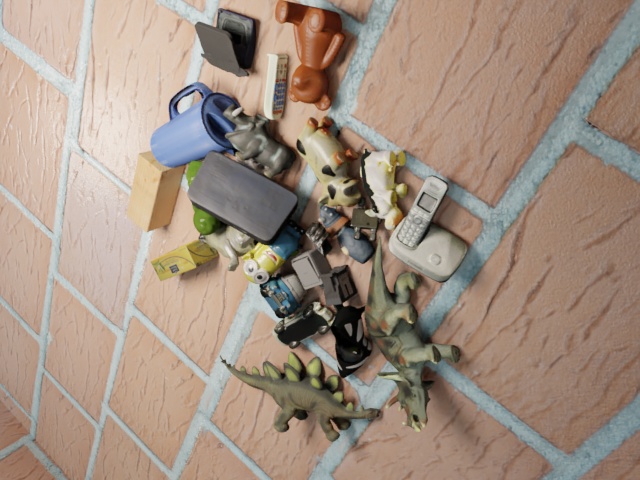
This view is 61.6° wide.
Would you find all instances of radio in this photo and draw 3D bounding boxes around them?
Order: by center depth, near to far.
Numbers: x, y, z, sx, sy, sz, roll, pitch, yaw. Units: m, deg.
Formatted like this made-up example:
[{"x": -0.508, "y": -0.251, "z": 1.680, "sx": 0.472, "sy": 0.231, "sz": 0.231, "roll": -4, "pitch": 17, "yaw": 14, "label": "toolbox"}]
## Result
[{"x": -0.175, "y": -0.091, "z": 1.211, "sx": 0.230, "sy": 0.073, "sz": 0.131, "roll": 28, "pitch": 79, "yaw": 3, "label": "radio"}]

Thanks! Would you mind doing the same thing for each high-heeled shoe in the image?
[{"x": 0.056, "y": 0.251, "z": 1.243, "sx": 0.086, "sy": 0.145, "sz": 0.248, "roll": 24, "pitch": 119, "yaw": 26, "label": "high-heeled shoe"}]

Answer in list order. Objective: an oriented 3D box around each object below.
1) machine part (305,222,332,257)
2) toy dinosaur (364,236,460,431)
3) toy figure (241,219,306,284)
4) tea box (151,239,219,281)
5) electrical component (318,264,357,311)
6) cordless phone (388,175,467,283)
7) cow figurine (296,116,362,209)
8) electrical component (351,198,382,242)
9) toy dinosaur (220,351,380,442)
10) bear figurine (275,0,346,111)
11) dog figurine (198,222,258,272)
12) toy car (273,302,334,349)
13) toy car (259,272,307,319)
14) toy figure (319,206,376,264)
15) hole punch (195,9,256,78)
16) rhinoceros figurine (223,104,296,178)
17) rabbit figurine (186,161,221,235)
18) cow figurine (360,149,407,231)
[{"x": -0.002, "y": -0.004, "z": 1.203, "sx": 0.039, "sy": 0.139, "sz": 0.084, "roll": -29, "pitch": 85, "yaw": -4, "label": "machine part"}, {"x": 0.165, "y": 0.199, "z": 1.174, "sx": 0.192, "sy": 0.131, "sz": 0.404, "roll": -27, "pitch": 86, "yaw": 38, "label": "toy dinosaur"}, {"x": -0.108, "y": 0.031, "z": 1.278, "sx": 0.082, "sy": 0.089, "sz": 0.180, "roll": 42, "pitch": 91, "yaw": 18, "label": "toy figure"}, {"x": -0.375, "y": 0.050, "z": 1.487, "sx": 0.170, "sy": 0.098, "sz": 0.068, "roll": -19, "pitch": 98, "yaw": 36, "label": "tea box"}, {"x": 0.046, "y": 0.124, "z": 1.242, "sx": 0.048, "sy": 0.075, "sz": 0.119, "roll": -14, "pitch": 94, "yaw": 39, "label": "electrical component"}, {"x": 0.232, "y": -0.024, "z": 1.055, "sx": 0.147, "sy": 0.089, "sz": 0.184, "roll": 33, "pitch": 119, "yaw": 20, "label": "cordless phone"}, {"x": 0.018, "y": -0.152, "z": 1.143, "sx": 0.195, "sy": 0.085, "sz": 0.127, "roll": 55, "pitch": 134, "yaw": 10, "label": "cow figurine"}, {"x": 0.100, "y": -0.044, "z": 1.153, "sx": 0.063, "sy": 0.021, "sz": 0.094, "roll": 5, "pitch": 77, "yaw": 13, "label": "electrical component"}, {"x": -0.068, "y": 0.399, "z": 1.420, "sx": 0.472, "sy": 0.105, "sz": 0.198, "roll": 3, "pitch": 103, "yaw": 24, "label": "toy dinosaur"}, {"x": -0.027, "y": -0.359, "z": 1.068, "sx": 0.120, "sy": 0.132, "sz": 0.195, "roll": 28, "pitch": 116, "yaw": 25, "label": "bear figurine"}, {"x": -0.213, "y": -0.025, "z": 1.357, "sx": 0.172, "sy": 0.121, "sz": 0.191, "roll": -49, "pitch": 56, "yaw": 3, "label": "dog figurine"}, {"x": -0.042, "y": 0.214, "z": 1.348, "sx": 0.202, "sy": 0.056, "sz": 0.073, "roll": -33, "pitch": 105, "yaw": 37, "label": "toy car"}, {"x": -0.083, "y": 0.126, "z": 1.309, "sx": 0.103, "sy": 0.161, "sz": 0.109, "roll": -36, "pitch": 88, "yaw": -6, "label": "toy car"}, {"x": 0.054, "y": -0.013, "z": 1.189, "sx": 0.154, "sy": 0.064, "sz": 0.057, "roll": 45, "pitch": 130, "yaw": 11, "label": "toy figure"}, {"x": -0.201, "y": -0.439, "z": 1.190, "sx": 0.142, "sy": 0.092, "sz": 0.115, "roll": 26, "pitch": 150, "yaw": 21, "label": "hole punch"}, {"x": -0.142, "y": -0.221, "z": 1.202, "sx": 0.190, "sy": 0.073, "sz": 0.112, "roll": 40, "pitch": 97, "yaw": -7, "label": "rhinoceros figurine"}, {"x": -0.280, "y": -0.096, "z": 1.321, "sx": 0.159, "sy": 0.121, "sz": 0.170, "roll": 177, "pitch": 103, "yaw": -72, "label": "rabbit figurine"}, {"x": 0.124, "y": -0.103, "z": 1.103, "sx": 0.098, "sy": 0.068, "sz": 0.167, "roll": 9, "pitch": 110, "yaw": 38, "label": "cow figurine"}]
